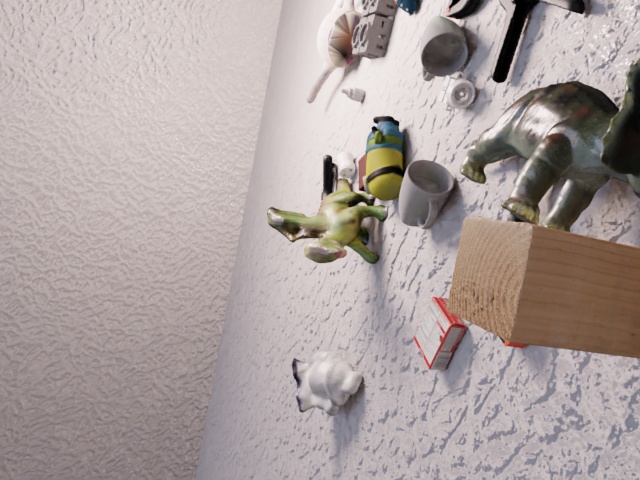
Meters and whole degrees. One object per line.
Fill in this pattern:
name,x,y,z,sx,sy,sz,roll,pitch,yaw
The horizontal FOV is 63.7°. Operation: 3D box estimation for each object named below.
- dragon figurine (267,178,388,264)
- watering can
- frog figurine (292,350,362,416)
dragon figurine,0.003,-0.057,1.136,0.418,0.243,0.120,-117,36,-59
watering can,0.041,-0.549,1.504,0.228,0.104,0.342,-120,44,-62
frog figurine,0.030,0.302,1.108,0.158,0.121,0.141,-20,44,27
